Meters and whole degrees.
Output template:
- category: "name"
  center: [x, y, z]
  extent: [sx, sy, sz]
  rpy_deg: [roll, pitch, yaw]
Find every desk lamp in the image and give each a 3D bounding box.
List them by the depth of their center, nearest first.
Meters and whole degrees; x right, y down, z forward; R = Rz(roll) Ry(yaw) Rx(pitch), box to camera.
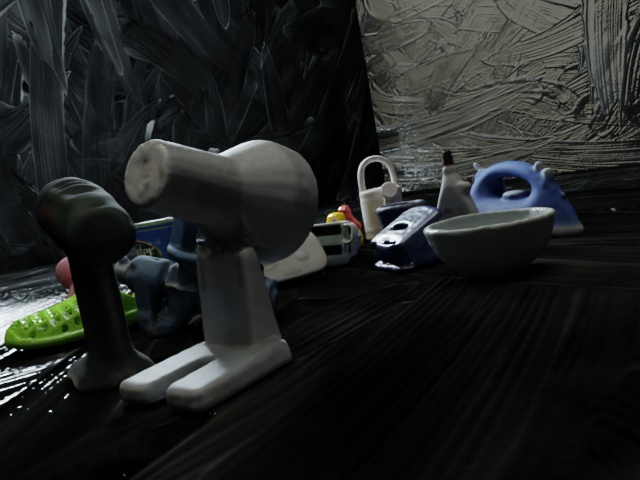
- category: "desk lamp"
  center: [-0.087, 0.014, 0.520]
  extent: [0.117, 0.213, 0.204]
  rpy_deg: [-6, 7, 32]

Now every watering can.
- category: "watering can"
  center: [0.146, -0.101, 1.336]
  extent: [0.101, 0.194, 0.172]
  rpy_deg: [-13, 7, -29]

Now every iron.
- category: "iron"
  center: [0.359, -0.080, 1.027]
  extent: [0.119, 0.141, 0.257]
  rpy_deg: [-13, 6, -23]

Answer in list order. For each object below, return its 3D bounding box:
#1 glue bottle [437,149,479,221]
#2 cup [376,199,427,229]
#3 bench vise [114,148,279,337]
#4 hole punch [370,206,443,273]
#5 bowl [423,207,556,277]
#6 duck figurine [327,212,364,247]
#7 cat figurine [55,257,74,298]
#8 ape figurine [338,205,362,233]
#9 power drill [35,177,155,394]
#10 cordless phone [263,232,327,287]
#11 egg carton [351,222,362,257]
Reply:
- category: "glue bottle"
  center: [0.229, -0.068, 0.973]
  extent: [0.078, 0.173, 0.037]
  rpy_deg: [-6, 7, 33]
- category: "cup"
  center: [0.155, -0.021, 1.037]
  extent: [0.091, 0.095, 0.118]
  rpy_deg: [-8, 6, 17]
- category: "bench vise"
  center: [-0.168, 0.005, 0.710]
  extent: [0.207, 0.220, 0.121]
  rpy_deg: [-10, 6, -4]
- category: "hole punch"
  center: [0.137, -0.003, 0.903]
  extent: [0.101, 0.091, 0.108]
  rpy_deg: [-13, 6, -23]
- category: "bowl"
  center: [0.224, 0.006, 0.749]
  extent: [0.167, 0.075, 0.167]
  rpy_deg: [-10, 6, 1]
- category: "duck figurine"
  center: [0.044, -0.019, 1.245]
  extent: [0.105, 0.086, 0.077]
  rpy_deg: [-14, 7, -34]
- category: "cat figurine"
  center: [-0.447, 0.072, 1.052]
  extent: [0.067, 0.118, 0.127]
  rpy_deg: [-13, 7, -25]
- category: "ape figurine"
  center: [0.061, -0.038, 1.374]
  extent: [0.077, 0.092, 0.076]
  rpy_deg: [-8, 6, 22]
- category: "power drill"
  center: [-0.233, 0.036, 0.578]
  extent: [0.076, 0.208, 0.228]
  rpy_deg: [-14, 7, -33]
- category: "cordless phone"
  center: [-0.075, -0.017, 0.940]
  extent: [0.148, 0.185, 0.094]
  rpy_deg: [-13, 7, -27]
- category: "egg carton"
  center: [0.011, 0.004, 1.163]
  extent: [0.150, 0.069, 0.107]
  rpy_deg: [-9, 6, 5]
